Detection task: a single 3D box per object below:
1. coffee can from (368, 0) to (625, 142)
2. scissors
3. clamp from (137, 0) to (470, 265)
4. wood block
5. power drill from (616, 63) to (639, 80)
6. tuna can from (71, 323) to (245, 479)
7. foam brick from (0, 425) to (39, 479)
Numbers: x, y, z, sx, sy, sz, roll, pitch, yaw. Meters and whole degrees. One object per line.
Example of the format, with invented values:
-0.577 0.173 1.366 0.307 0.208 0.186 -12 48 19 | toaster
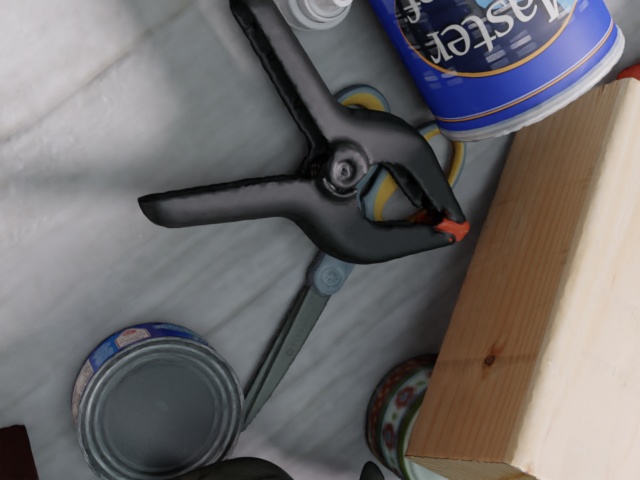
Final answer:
0.072 -0.134 0.522 0.102 0.103 0.140 -36 111 -9 | coffee can
-0.004 0.001 0.571 0.201 0.016 0.096 -46 110 -6 | scissors
-0.004 -0.029 0.534 0.171 0.039 0.120 34 90 -21 | clamp
0.132 0.034 0.550 0.090 0.091 0.206 30 69 -21 | wood block
0.185 -0.161 0.582 0.184 0.057 0.187 -18 107 -13 | power drill
-0.084 0.087 0.550 0.086 0.034 0.086 -4 103 -19 | tuna can
-0.160 0.128 0.509 0.053 0.078 0.051 -9 103 -20 | foam brick
